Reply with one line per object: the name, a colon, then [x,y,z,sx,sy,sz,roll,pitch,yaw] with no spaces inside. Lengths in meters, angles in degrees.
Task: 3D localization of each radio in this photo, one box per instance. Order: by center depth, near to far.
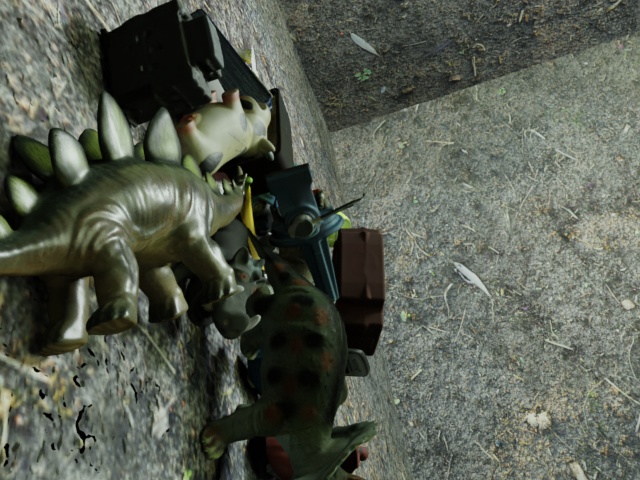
radio: [-0.119,-0.172,0.958,0.230,0.131,0.073,-96,166,-49]

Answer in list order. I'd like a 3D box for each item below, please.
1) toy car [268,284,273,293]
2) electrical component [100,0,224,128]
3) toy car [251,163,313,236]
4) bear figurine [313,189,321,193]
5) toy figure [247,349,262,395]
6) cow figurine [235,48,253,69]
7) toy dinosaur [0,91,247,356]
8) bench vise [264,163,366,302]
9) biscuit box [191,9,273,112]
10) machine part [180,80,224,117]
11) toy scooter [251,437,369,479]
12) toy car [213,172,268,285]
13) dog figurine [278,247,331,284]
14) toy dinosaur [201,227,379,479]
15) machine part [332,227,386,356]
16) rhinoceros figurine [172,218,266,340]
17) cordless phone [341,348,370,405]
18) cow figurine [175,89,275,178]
toy car: [-0.071,0.170,0.861,0.073,0.056,0.201,-15,87,-81]
electrical component: [-0.182,-0.209,0.630,0.058,0.134,0.115,46,27,-73]
toy car: [-0.094,-0.089,0.994,0.103,0.162,0.109,43,-19,17]
bear figurine: [-0.068,-0.077,1.128,0.195,0.132,0.120,65,28,-75]
toy figure: [-0.062,0.220,0.787,0.058,0.064,0.154,-51,132,-54]
cow figurine: [-0.179,-0.296,0.986,0.167,0.098,0.068,-85,-174,-46]
toy dinosaur: [-0.153,-0.024,0.500,0.471,0.105,0.198,-10,83,-76]
bench vise: [-0.012,0.001,0.801,0.224,0.129,0.240,-139,-150,-68]
biscuit box: [-0.161,-0.287,0.898,0.202,0.063,0.059,53,-9,6]
machine part: [-0.188,-0.223,0.809,0.243,0.079,0.079,64,13,-52]
toy scooter: [-0.007,0.301,0.755,0.183,0.135,0.075,61,17,-49]
toy car: [-0.136,-0.004,0.797,0.089,0.053,0.202,-6,77,-60]
dog figurine: [-0.041,0.033,0.963,0.190,0.121,0.172,91,2,-67]
toy dinosaur: [-0.027,0.142,0.649,0.131,0.192,0.405,55,30,-61]
machine part: [0.063,0.094,0.973,0.200,0.087,0.201,94,0,-56]
rhinoceros figurine: [-0.116,0.043,0.640,0.190,0.112,0.073,-104,175,-54]
cordless phone: [0.023,0.230,0.909,0.089,0.184,0.146,-35,111,-43]
cow figurine: [-0.136,-0.149,0.776,0.195,0.086,0.127,-48,137,-42]
